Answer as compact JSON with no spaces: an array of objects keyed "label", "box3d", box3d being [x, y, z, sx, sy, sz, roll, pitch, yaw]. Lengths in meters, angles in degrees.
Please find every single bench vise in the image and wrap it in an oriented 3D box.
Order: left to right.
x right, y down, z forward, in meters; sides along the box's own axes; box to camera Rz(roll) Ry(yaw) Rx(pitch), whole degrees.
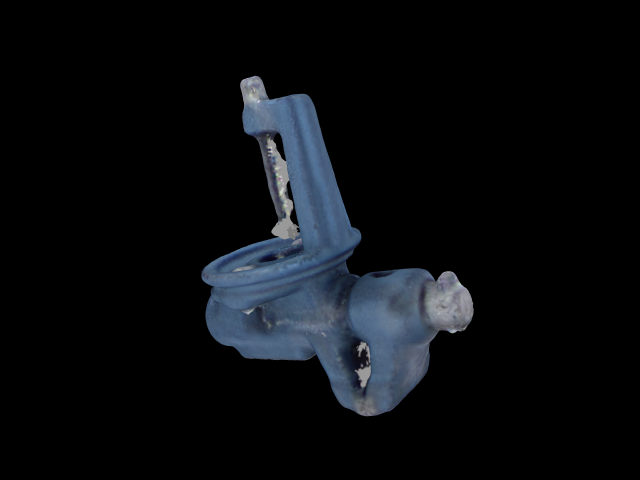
[{"label":"bench vise","box3d":[0.007,-0.002,0.411,0.207,0.220,0.122,5,20,15]}]
